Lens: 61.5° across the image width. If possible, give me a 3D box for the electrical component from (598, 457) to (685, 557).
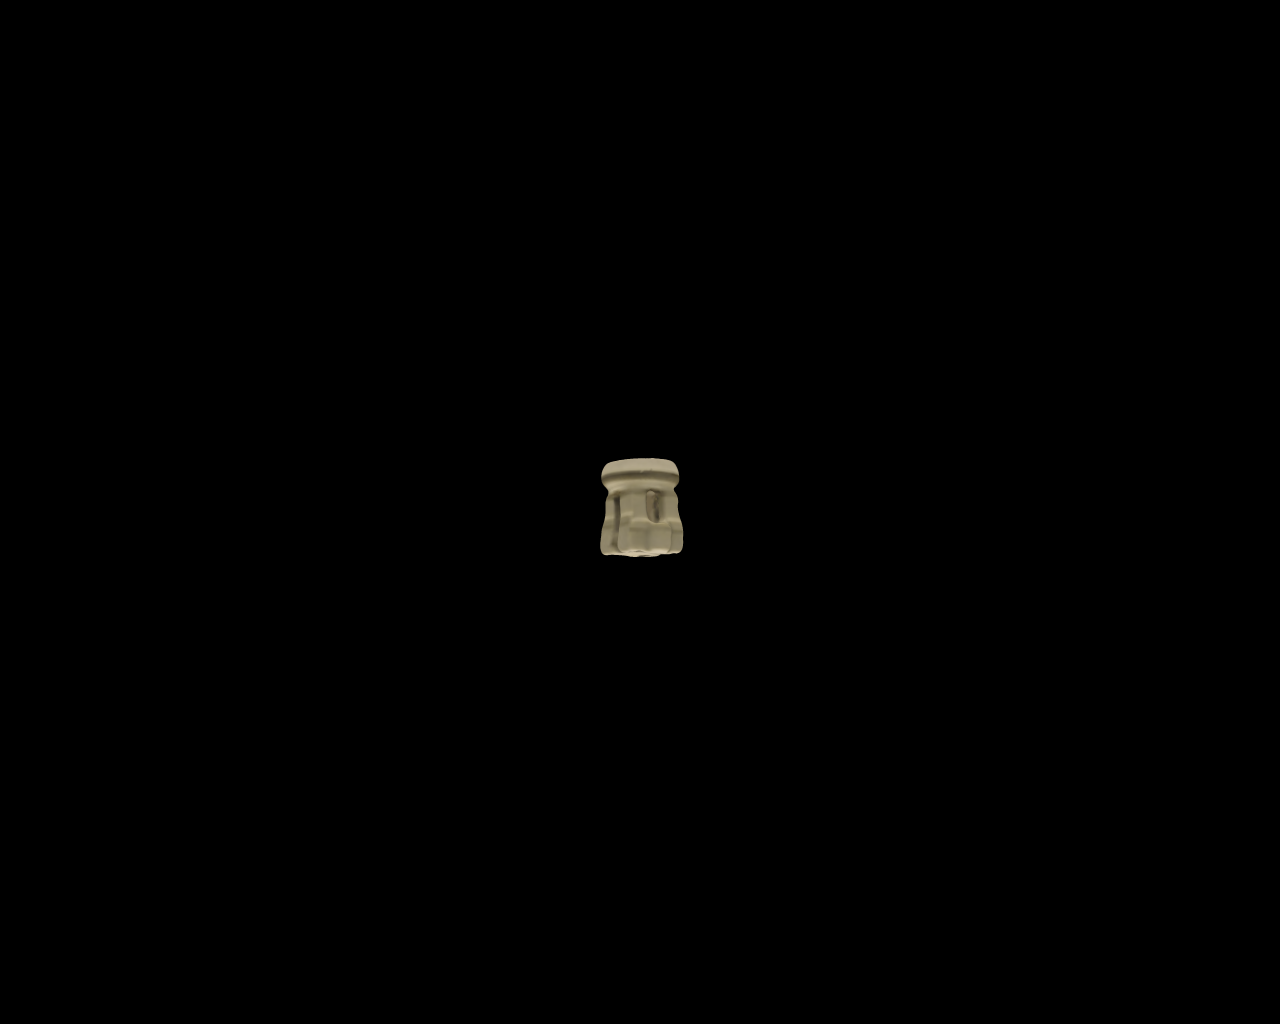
[{"bbox_3d":[0.001,-0.003,0.650,0.048,0.055,0.066,4,-8,-27],"label":"electrical component"}]
